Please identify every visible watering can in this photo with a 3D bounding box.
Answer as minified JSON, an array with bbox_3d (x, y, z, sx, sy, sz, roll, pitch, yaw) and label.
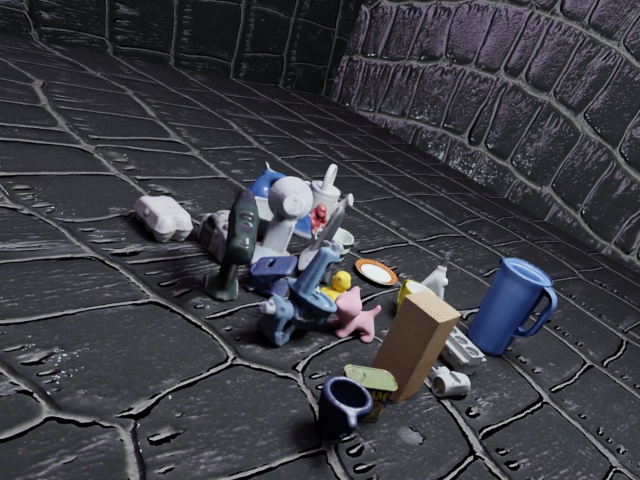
[{"bbox_3d":[0.021,-0.149,1.832,0.173,0.194,0.101,17,23,-11],"label":"watering can"}]

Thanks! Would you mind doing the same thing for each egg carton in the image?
[{"bbox_3d":[-0.390,-0.055,1.416,0.107,0.069,0.150,-6,35,-48],"label":"egg carton"}]

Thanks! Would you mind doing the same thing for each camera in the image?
[{"bbox_3d":[-0.216,-0.016,1.445,0.137,0.101,0.142,-3,33,-45],"label":"camera"}]

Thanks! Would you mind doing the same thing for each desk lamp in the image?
[{"bbox_3d":[-0.091,-0.045,1.475,0.118,0.213,0.203,18,23,-10],"label":"desk lamp"}]

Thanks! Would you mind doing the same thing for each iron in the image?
[{"bbox_3d":[-0.103,-0.123,1.730,0.257,0.141,0.119,33,25,24],"label":"iron"}]

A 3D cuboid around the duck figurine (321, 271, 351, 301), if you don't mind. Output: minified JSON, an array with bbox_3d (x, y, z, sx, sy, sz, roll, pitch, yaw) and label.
[{"bbox_3d":[0.043,0.119,1.402,0.077,0.086,0.105,28,24,15],"label":"duck figurine"}]

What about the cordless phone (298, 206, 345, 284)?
[{"bbox_3d":[0.014,0.005,1.496,0.094,0.185,0.147,19,23,-8],"label":"cordless phone"}]

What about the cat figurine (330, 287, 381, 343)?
[{"bbox_3d":[0.078,0.163,1.295,0.128,0.118,0.067,12,25,-22],"label":"cat figurine"}]

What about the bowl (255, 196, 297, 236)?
[{"bbox_3d":[-0.153,-0.054,1.621,0.167,0.075,0.167,19,23,-8],"label":"bowl"}]

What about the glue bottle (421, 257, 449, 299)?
[{"bbox_3d":[0.303,0.119,1.522,0.078,0.173,0.037,24,23,5],"label":"glue bottle"}]

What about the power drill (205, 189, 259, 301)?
[{"bbox_3d":[-0.188,0.017,1.258,0.076,0.208,0.229,15,24,-16],"label":"power drill"}]

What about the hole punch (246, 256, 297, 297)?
[{"bbox_3d":[-0.113,0.076,1.349,0.101,0.091,0.108,22,23,-1],"label":"hole punch"}]

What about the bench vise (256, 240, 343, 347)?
[{"bbox_3d":[-0.026,0.112,1.181,0.121,0.220,0.208,29,24,15],"label":"bench vise"}]

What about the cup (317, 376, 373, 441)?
[{"bbox_3d":[0.035,0.304,0.974,0.092,0.095,0.117,16,24,-14],"label":"cup"}]

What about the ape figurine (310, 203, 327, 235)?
[{"bbox_3d":[-0.007,-0.070,1.764,0.078,0.092,0.076,5,28,-35],"label":"ape figurine"}]
